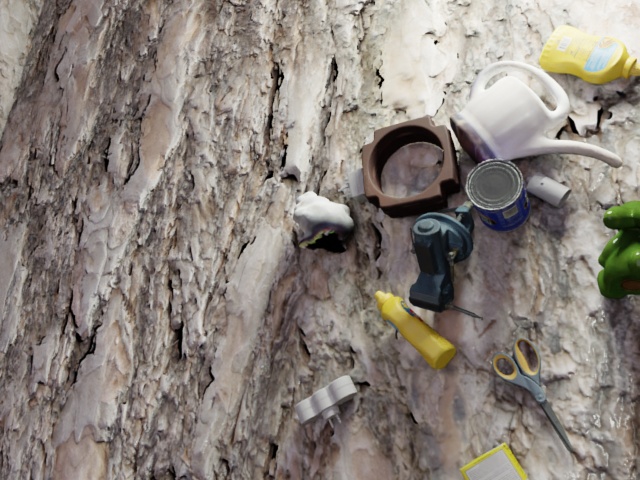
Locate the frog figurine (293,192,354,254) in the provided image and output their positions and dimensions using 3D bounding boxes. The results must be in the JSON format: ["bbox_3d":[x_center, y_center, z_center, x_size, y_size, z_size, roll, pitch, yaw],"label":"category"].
[{"bbox_3d":[0.004,-0.060,1.191,0.137,0.120,0.163,-5,56,-9],"label":"frog figurine"}]

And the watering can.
[{"bbox_3d":[0.410,-0.223,1.047,0.223,0.103,0.354,-36,59,12],"label":"watering can"}]
